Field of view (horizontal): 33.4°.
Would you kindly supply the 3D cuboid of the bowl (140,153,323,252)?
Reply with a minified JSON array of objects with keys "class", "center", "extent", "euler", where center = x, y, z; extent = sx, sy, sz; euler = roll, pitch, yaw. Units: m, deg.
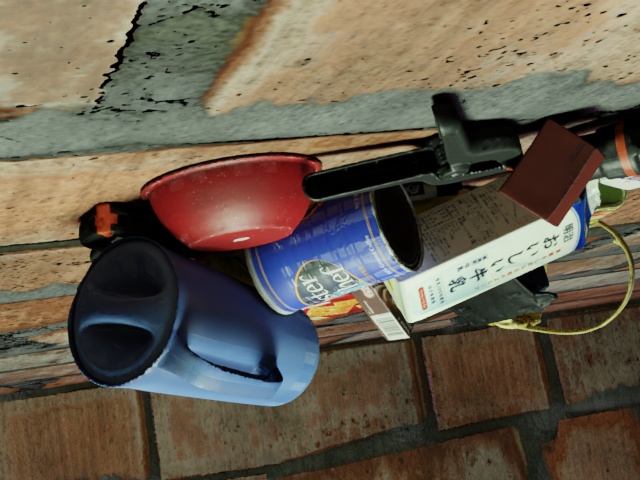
[{"class":"bowl","center":[-0.073,-0.026,0.932],"extent":[0.162,0.055,0.162],"euler":[-9,171,-2]}]

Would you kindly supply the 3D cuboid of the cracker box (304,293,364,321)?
[{"class":"cracker box","center":[-0.008,0.068,1.501],"extent":[0.164,0.072,0.213],"euler":[-15,169,28]}]

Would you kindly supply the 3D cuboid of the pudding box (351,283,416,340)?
[{"class":"pudding box","center":[0.081,0.054,1.306],"extent":[0.039,0.113,0.090],"euler":[-13,-146,36]}]

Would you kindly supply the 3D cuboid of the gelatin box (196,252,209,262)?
[{"class":"gelatin box","center":[-0.152,0.015,1.163],"extent":[0.073,0.030,0.089],"euler":[-14,171,10]}]

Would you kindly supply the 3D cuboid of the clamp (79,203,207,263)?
[{"class":"clamp","center":[-0.170,-0.002,1.016],"extent":[0.120,0.039,0.171],"euler":[-10,170,-4]}]

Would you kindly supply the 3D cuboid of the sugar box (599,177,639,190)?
[{"class":"sugar box","center":[0.366,-0.091,1.038],"extent":[0.177,0.048,0.093],"euler":[-18,167,33]}]

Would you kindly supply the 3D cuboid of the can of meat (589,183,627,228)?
[{"class":"can of meat","center":[0.277,-0.046,1.182],"extent":[0.102,0.057,0.084],"euler":[-8,168,-10]}]

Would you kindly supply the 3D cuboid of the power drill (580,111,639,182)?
[{"class":"power drill","center":[0.322,-0.048,0.990],"extent":[0.185,0.057,0.187],"euler":[-11,143,31]}]

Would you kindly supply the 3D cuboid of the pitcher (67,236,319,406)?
[{"class":"pitcher","center":[-0.101,0.095,1.004],"extent":[0.145,0.149,0.242],"euler":[-21,154,30]}]

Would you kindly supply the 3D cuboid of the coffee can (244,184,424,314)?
[{"class":"coffee can","center":[0.013,0.002,1.008],"extent":[0.140,0.103,0.102],"euler":[-20,167,25]}]

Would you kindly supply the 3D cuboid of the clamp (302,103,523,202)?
[{"class":"clamp","center":[0.110,-0.074,0.894],"extent":[0.209,0.036,0.165],"euler":[-6,167,-37]}]

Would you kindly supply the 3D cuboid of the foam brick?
[{"class":"foam brick","center":[0.203,-0.057,0.928],"extent":[0.078,0.053,0.051],"euler":[-56,159,8]}]

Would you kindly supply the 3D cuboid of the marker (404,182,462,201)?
[{"class":"marker","center":[0.086,-0.047,1.081],"extent":[0.121,0.020,0.020],"euler":[-8,170,-10]}]

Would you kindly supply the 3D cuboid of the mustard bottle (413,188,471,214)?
[{"class":"mustard bottle","center":[0.086,-0.007,1.198],"extent":[0.096,0.058,0.192],"euler":[-11,174,-44]}]
